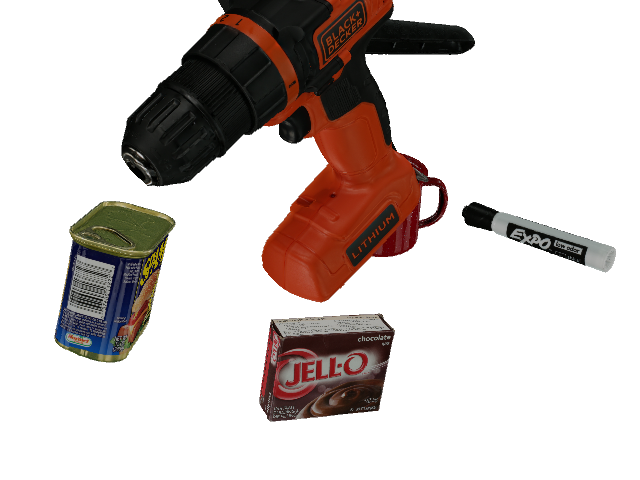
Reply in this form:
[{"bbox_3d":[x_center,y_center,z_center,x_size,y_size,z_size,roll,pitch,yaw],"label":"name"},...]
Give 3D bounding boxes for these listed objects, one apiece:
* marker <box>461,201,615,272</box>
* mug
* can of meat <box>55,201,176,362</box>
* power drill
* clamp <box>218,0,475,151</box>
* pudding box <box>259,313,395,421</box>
[{"bbox_3d":[0.157,-0.004,0.783,0.121,0.020,0.020,21,13,34],"label":"marker"},{"bbox_3d":[0.073,-0.037,1.095,0.117,0.081,0.093,-4,30,-10],"label":"mug"},{"bbox_3d":[-0.145,0.028,0.748,0.057,0.084,0.102,15,16,1],"label":"can of meat"},{"bbox_3d":[-0.011,-0.050,0.557,0.057,0.184,0.187,32,-25,30],"label":"power drill"},{"bbox_3d":[0.009,-0.132,0.777,0.209,0.164,0.036,26,-29,-16],"label":"clamp"},{"bbox_3d":[0.005,0.115,0.976,0.113,0.090,0.039,-3,29,-23],"label":"pudding box"}]
